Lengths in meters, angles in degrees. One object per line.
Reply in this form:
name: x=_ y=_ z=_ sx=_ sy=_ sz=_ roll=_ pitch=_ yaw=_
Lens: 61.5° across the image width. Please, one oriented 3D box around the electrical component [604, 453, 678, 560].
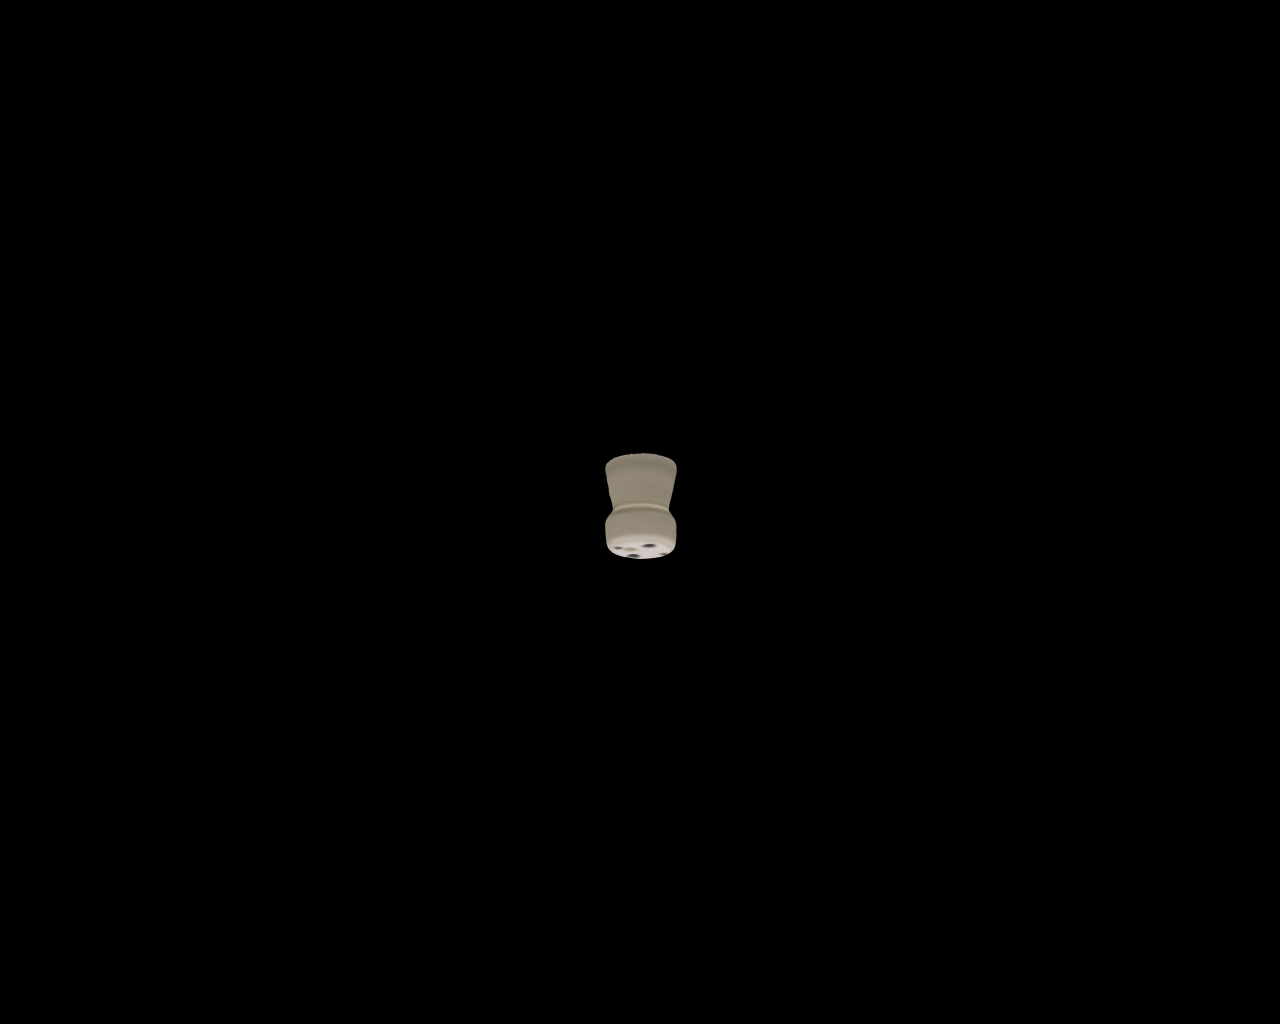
electrical component: x=0.001 y=-0.003 z=0.650 sx=0.045 sy=0.055 sz=0.044 roll=0 pitch=-18 yaw=0
